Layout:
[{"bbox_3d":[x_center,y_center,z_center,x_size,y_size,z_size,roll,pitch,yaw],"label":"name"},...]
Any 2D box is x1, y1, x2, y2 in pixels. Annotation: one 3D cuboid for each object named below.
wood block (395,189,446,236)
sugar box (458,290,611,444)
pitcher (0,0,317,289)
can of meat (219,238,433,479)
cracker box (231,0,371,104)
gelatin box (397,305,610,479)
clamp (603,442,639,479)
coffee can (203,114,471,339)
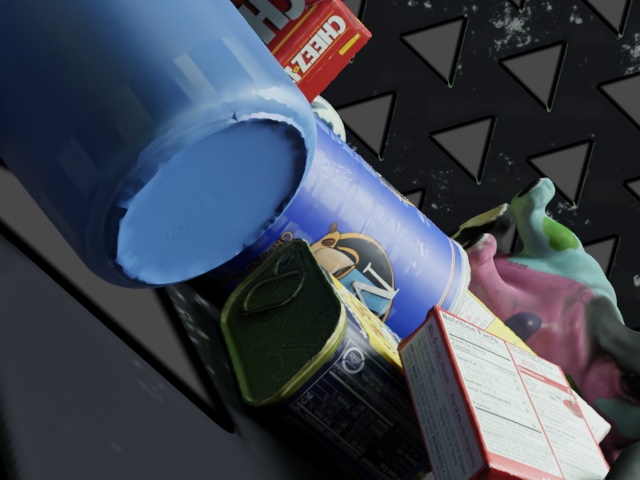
[{"bbox_3d":[0.033,-0.019,0.988,0.205,0.091,0.090,36,10,-49],"label":"wood block"},{"bbox_3d":[0.107,0.094,0.747,0.176,0.048,0.093,46,-29,7],"label":"sugar box"},{"bbox_3d":[-0.106,-0.094,0.475,0.148,0.145,0.243,-15,55,-39],"label":"pitcher"},{"bbox_3d":[0.008,0.057,0.480,0.084,0.057,0.102,43,7,-25],"label":"can of meat"},{"bbox_3d":[-0.095,-0.157,0.764,0.214,0.164,0.072,47,9,29],"label":"cracker box"},{"bbox_3d":[0.073,0.075,0.420,0.073,0.030,0.089,25,28,-26],"label":"gelatin box"},{"bbox_3d":[0.084,0.128,0.295,0.209,0.036,0.165,7,39,-41],"label":"clamp"},{"bbox_3d":[-0.004,0.001,0.567,0.140,0.103,0.103,40,7,-24],"label":"coffee can"}]
